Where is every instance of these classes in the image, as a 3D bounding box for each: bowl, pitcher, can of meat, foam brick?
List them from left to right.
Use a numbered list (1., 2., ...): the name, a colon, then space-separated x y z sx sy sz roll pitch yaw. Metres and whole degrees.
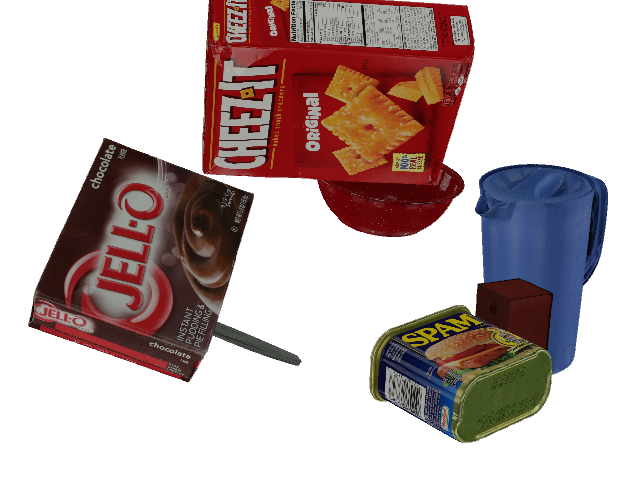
1. bowl: 0.066 -0.046 1.111 0.162 0.055 0.162 6 23 -3
2. can of meat: 0.100 0.093 0.748 0.101 0.057 0.084 -15 27 -37
3. foam brick: 0.179 0.081 0.999 0.051 0.078 0.053 -7 18 -27
4. pitcher: 0.267 0.034 1.293 0.149 0.243 0.145 3 24 14

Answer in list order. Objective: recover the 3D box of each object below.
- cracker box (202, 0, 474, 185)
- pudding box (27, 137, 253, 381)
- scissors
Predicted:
1. cracker box: 0.009 -0.123 0.905 0.213 0.072 0.164 2 -36 -7
2. pudding box: -0.093 0.009 0.569 0.090 0.113 0.039 21 -41 -9
3. scissors: -0.097 0.059 0.888 0.202 0.016 0.096 11 25 15
